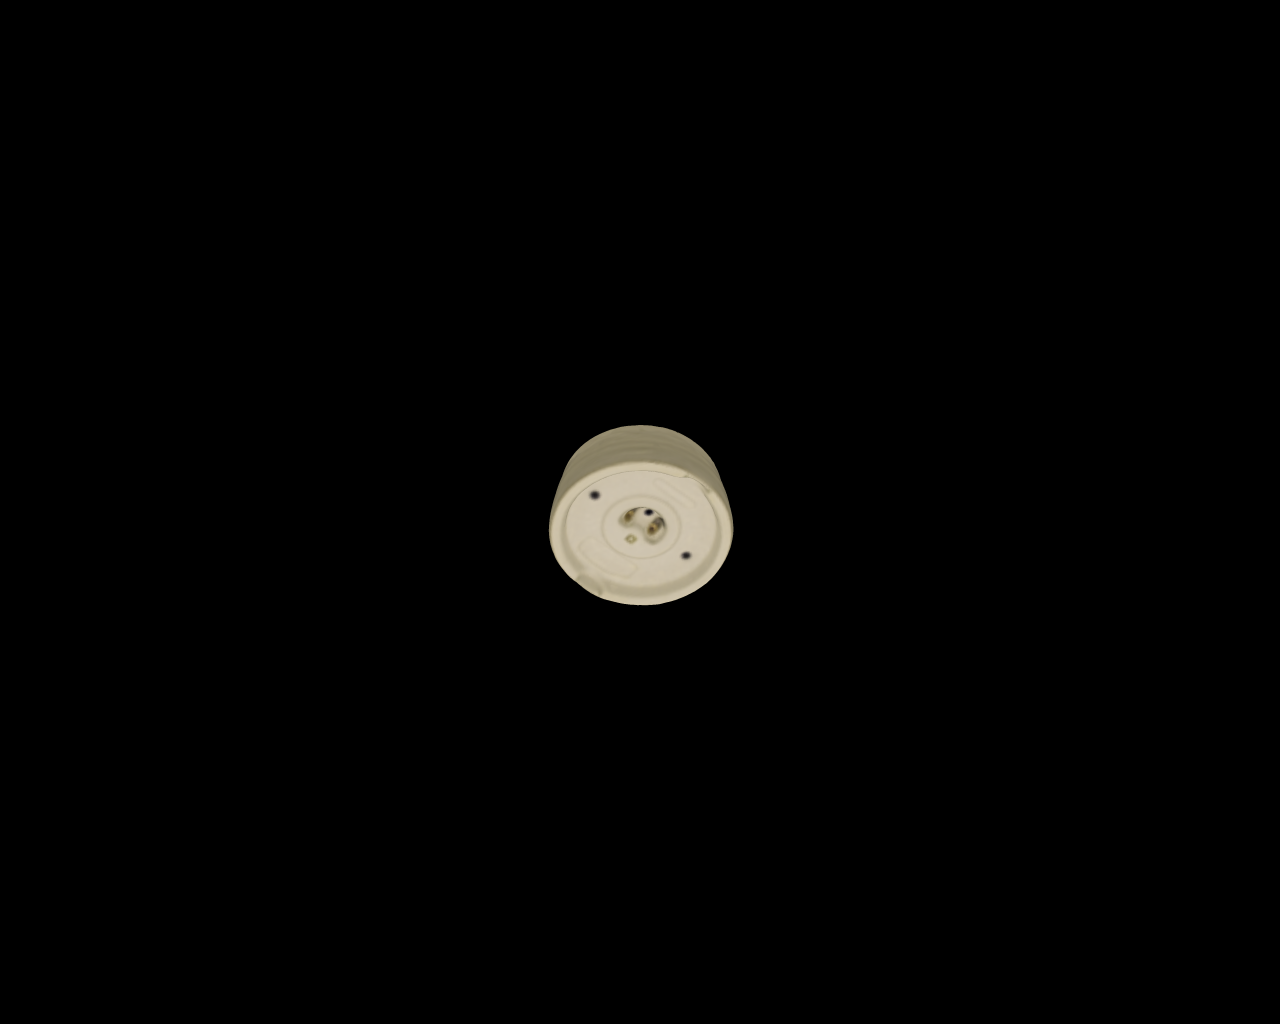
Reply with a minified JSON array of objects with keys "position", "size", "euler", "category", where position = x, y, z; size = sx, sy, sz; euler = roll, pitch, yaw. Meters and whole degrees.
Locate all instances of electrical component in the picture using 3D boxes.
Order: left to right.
[{"position":[0.001,-0.003,0.650],"size":[0.108,0.108,0.060],"euler":[0,36,0],"category":"electrical component"}]
